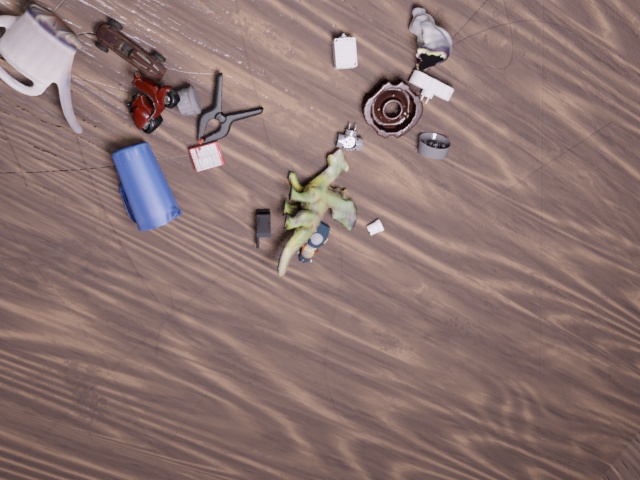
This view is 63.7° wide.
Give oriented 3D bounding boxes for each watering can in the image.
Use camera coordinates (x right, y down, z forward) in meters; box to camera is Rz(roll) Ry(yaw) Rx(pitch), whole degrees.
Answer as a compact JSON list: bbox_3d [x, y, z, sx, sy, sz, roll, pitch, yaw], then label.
[{"bbox_3d":[-0.724,-0.469,1.373,0.345,0.105,0.223,42,98,-16],"label":"watering can"}]

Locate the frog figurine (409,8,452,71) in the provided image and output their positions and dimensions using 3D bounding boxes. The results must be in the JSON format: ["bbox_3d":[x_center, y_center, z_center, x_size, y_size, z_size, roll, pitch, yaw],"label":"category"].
[{"bbox_3d":[0.318,-0.587,1.477,0.122,0.136,0.161,-5,77,30],"label":"frog figurine"}]

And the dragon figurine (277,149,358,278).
[{"bbox_3d":[0.005,-0.079,1.577,0.242,0.122,0.409,7,93,-15],"label":"dragon figurine"}]
